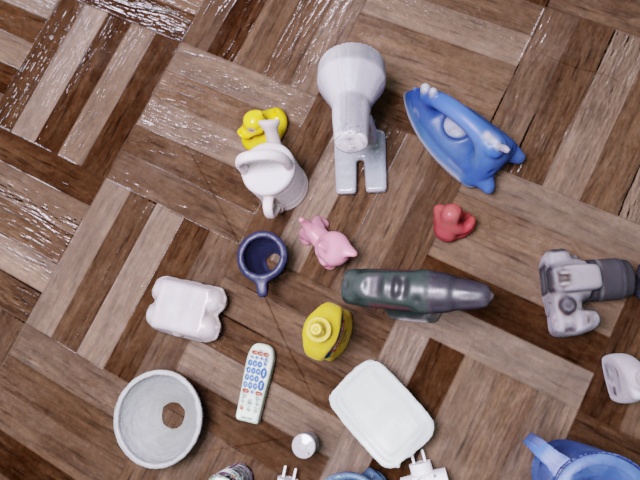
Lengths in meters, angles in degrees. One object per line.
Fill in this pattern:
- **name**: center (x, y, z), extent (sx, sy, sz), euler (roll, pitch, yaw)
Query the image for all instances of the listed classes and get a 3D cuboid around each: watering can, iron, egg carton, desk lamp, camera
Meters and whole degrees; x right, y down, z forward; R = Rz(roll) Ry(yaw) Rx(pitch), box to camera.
- **watering can**: center (-0.092, -0.131, 1.029), extent (0.101, 0.194, 0.173), euler (-23, 75, 5)
- **iron**: center (0.238, -0.207, 1.012), extent (0.118, 0.141, 0.258), euler (-45, 74, -1)
- **egg carton**: center (-0.248, 0.129, 1.069), extent (0.150, 0.069, 0.107), euler (10, 80, 12)
- **desk lamp**: center (0.064, -0.206, 1.006), extent (0.117, 0.214, 0.203), euler (-4, 78, 10)
- **camera**: center (0.439, 0.082, 0.936), extent (0.136, 0.101, 0.143), euler (-5, 77, 9)

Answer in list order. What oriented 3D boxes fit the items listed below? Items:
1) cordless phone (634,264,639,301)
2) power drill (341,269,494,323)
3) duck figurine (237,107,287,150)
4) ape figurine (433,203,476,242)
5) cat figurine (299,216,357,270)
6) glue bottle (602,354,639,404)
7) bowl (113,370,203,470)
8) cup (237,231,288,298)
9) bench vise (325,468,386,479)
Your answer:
- **cordless phone**: center (0.565, 0.077, 0.870), extent (0.094, 0.185, 0.147), euler (-36, 74, 2)
- **power drill**: center (0.155, 0.089, 0.931), extent (0.229, 0.208, 0.076), euler (3, 79, 11)
- **duck figurine**: center (-0.116, -0.225, 1.109), extent (0.104, 0.086, 0.077), euler (-38, 74, 1)
- **ape figurine**: center (0.231, -0.037, 1.004), extent (0.076, 0.092, 0.077), euler (-46, 74, -1)
- **cat figurine**: center (0.009, 0.004, 1.022), extent (0.067, 0.118, 0.127), euler (-45, 74, -1)
- **glue bottle**: center (0.473, 0.210, 0.865), extent (0.037, 0.173, 0.078), euler (-8, 77, 9)
- **bowl**: center (-0.279, 0.318, 1.032), extent (0.167, 0.075, 0.167), euler (-2, 78, 10)
- **cup**: center (-0.094, 0.050, 1.044), extent (0.091, 0.095, 0.118), euler (-4, 78, 10)
- **bench vise**: center (0.022, 0.455, 0.873), extent (0.121, 0.220, 0.207), euler (28, 85, 15)
